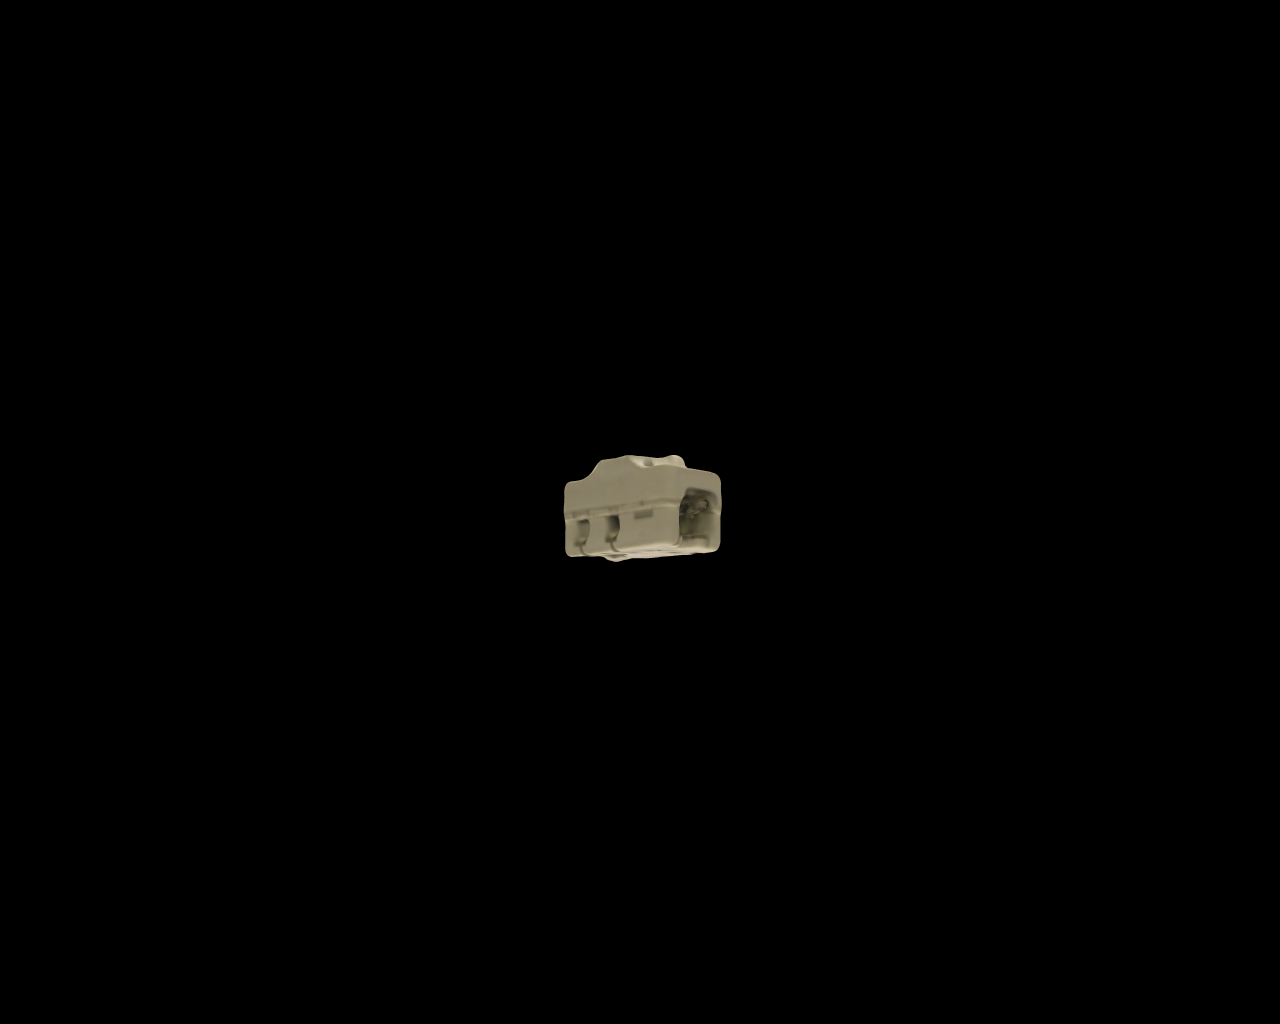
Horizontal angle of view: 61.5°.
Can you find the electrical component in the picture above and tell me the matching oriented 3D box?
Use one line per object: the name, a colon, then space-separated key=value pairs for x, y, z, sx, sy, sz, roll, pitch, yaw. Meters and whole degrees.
electrical component: x=0.001 y=-0.003 z=0.650 sx=0.089 sy=0.055 sz=0.050 roll=-8 pitch=-11 yaw=43
